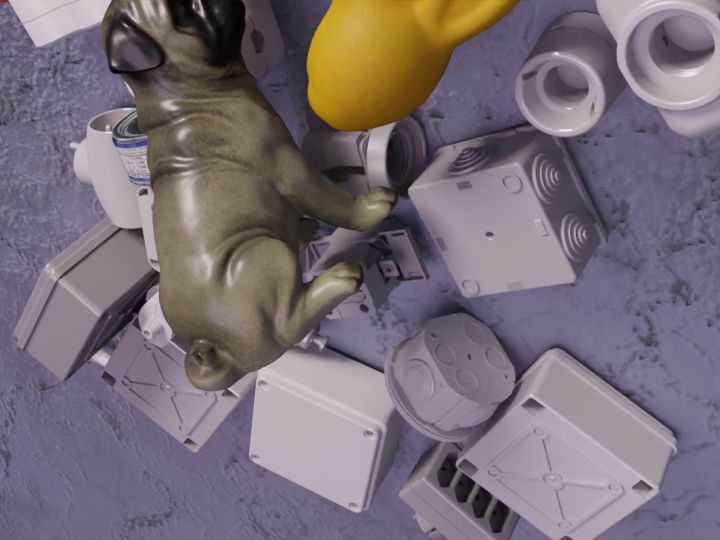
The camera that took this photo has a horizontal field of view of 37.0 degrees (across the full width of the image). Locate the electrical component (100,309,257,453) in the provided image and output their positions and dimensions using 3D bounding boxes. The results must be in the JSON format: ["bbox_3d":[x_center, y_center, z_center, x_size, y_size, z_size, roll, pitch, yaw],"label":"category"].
[{"bbox_3d":[-0.143,0.080,0.881,0.109,0.056,0.108,39,135,-1],"label":"electrical component"}]

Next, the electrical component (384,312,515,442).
[{"bbox_3d":[0.061,0.072,0.733,0.080,0.080,0.051,40,130,-2],"label":"electrical component"}]

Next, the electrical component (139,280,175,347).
[{"bbox_3d":[-0.139,0.024,0.817,0.043,0.081,0.043,17,132,20],"label":"electrical component"}]

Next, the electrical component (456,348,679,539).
[{"bbox_3d":[0.141,0.125,0.741,0.109,0.056,0.108,37,135,1],"label":"electrical component"}]

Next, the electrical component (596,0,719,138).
[{"bbox_3d":[0.163,-0.117,0.532,0.054,0.059,0.095,-23,110,41],"label":"electrical component"}]

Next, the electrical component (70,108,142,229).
[{"bbox_3d":[-0.182,-0.077,0.788,0.079,0.044,0.077,14,127,30],"label":"electrical component"}]

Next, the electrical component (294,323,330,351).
[{"bbox_3d":[-0.059,0.036,0.805,0.078,0.040,0.040,30,135,9],"label":"electrical component"}]

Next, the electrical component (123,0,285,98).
[{"bbox_3d":[-0.099,-0.142,0.675,0.095,0.059,0.053,1,125,31],"label":"electrical component"}]

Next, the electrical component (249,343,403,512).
[{"bbox_3d":[-0.026,0.120,0.840,0.109,0.056,0.108,23,133,14],"label":"electrical component"}]

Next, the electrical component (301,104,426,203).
[{"bbox_3d":[0.005,-0.071,0.670,0.057,0.058,0.078,6,127,32],"label":"electrical component"}]

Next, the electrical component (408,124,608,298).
[{"bbox_3d":[0.088,-0.033,0.650,0.100,0.048,0.099,-10,118,42],"label":"electrical component"}]

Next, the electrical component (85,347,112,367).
[{"bbox_3d":[-0.245,0.067,0.951,0.061,0.035,0.035,31,135,4],"label":"electrical component"}]

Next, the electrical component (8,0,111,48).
[{"bbox_3d":[-0.175,-0.197,0.683,0.138,0.052,0.073,-9,119,36],"label":"electrical component"}]

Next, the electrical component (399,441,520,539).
[{"bbox_3d":[0.069,0.187,0.841,0.083,0.047,0.075,41,135,-3],"label":"electrical component"}]

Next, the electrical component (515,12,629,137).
[{"bbox_3d":[0.115,-0.104,0.581,0.055,0.047,0.055,17,132,20],"label":"electrical component"}]

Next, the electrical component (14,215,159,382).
[{"bbox_3d":[-0.200,0.015,0.827,0.056,0.108,0.108,41,135,0],"label":"electrical component"}]

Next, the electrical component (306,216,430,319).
[{"bbox_3d":[0.000,0.000,0.724,0.081,0.063,0.042,-7,121,35],"label":"electrical component"}]

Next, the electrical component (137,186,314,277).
[{"bbox_3d":[-0.092,-0.032,0.760,0.113,0.057,0.078,16,131,21],"label":"electrical component"}]
